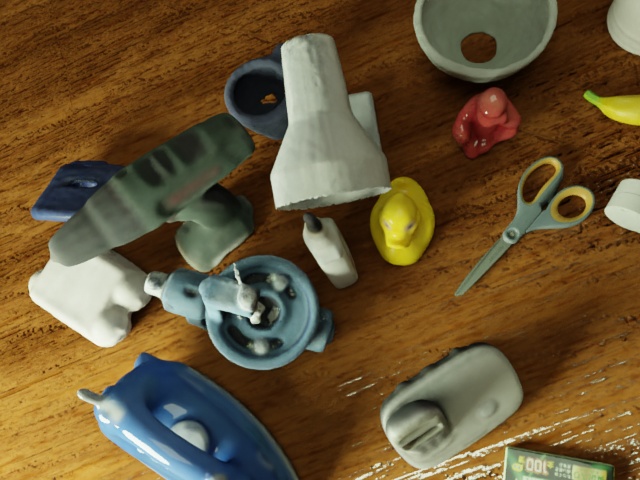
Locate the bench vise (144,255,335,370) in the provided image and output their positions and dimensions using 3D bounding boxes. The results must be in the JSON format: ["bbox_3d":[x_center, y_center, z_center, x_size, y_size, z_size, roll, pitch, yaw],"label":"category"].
[{"bbox_3d":[-0.100,0.075,0.600,0.207,0.220,0.121,-5,74,9],"label":"bench vise"}]

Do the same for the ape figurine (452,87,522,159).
[{"bbox_3d":[0.197,-0.146,0.670,0.077,0.092,0.076,8,77,13],"label":"ape figurine"}]

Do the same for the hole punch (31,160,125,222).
[{"bbox_3d":[-0.301,-0.058,0.741,0.108,0.091,0.101,3,76,12],"label":"hole punch"}]

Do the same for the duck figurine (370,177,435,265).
[{"bbox_3d":[0.093,-0.029,0.662,0.077,0.086,0.104,3,76,12],"label":"duck figurine"}]

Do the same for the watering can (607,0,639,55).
[{"bbox_3d":[0.388,-0.303,0.623,0.101,0.194,0.172,-27,72,3],"label":"watering can"}]

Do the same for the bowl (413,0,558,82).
[{"bbox_3d":[0.200,-0.260,0.710,0.167,0.075,0.167,-3,75,10],"label":"bowl"}]

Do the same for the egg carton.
[{"bbox_3d":[-0.286,0.060,0.718,0.150,0.069,0.107,27,82,16],"label":"egg carton"}]

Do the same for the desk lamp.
[{"bbox_3d":[0.010,-0.111,0.632,0.118,0.214,0.203,-10,73,8],"label":"desk lamp"}]

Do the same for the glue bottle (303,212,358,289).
[{"bbox_3d":[0.006,0.002,0.624,0.037,0.173,0.078,-26,72,3],"label":"glue bottle"}]

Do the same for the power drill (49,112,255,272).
[{"bbox_3d":[-0.158,-0.033,0.646,0.230,0.209,0.075,-43,72,-3],"label":"power drill"}]

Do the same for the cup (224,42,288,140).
[{"bbox_3d":[-0.059,-0.180,0.726,0.091,0.095,0.118,19,80,15],"label":"cup"}]

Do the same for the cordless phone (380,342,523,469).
[{"bbox_3d":[0.127,0.159,0.553,0.147,0.185,0.094,-37,72,0],"label":"cordless phone"}]

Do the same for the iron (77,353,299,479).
[{"bbox_3d":[-0.134,0.221,0.608,0.257,0.141,0.119,27,82,16],"label":"iron"}]
